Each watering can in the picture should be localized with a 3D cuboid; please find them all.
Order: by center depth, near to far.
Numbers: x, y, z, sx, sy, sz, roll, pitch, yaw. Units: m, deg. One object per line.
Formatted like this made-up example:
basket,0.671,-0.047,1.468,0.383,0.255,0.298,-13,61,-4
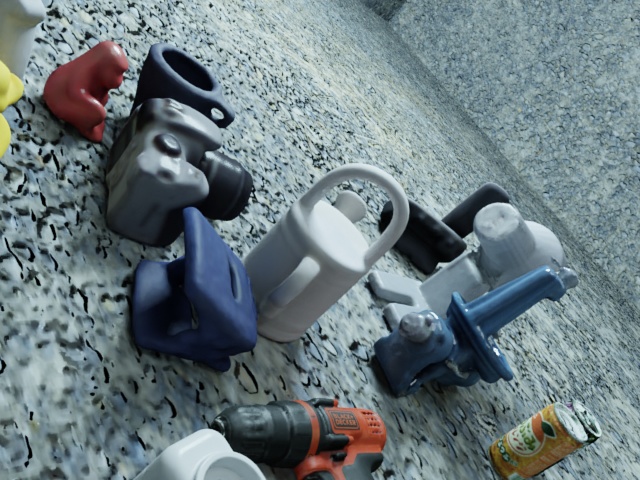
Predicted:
watering can,0.003,0.001,0.564,0.101,0.193,0.172,32,28,-24

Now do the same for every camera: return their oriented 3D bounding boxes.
camera,-0.130,-0.066,0.574,0.137,0.100,0.143,26,31,-35

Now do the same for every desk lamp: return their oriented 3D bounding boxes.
desk lamp,0.213,0.044,0.787,0.204,0.213,0.117,17,37,-45

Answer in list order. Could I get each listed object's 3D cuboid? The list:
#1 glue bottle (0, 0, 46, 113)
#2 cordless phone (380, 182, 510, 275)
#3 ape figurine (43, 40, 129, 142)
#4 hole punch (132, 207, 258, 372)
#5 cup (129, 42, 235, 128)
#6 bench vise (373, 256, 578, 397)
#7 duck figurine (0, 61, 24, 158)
glue bottle,-0.263,-0.190,0.477,0.078,0.173,0.037,48,25,6
cordless phone,0.203,-0.048,0.943,0.148,0.184,0.094,36,27,-19
ape figurine,-0.227,-0.159,0.577,0.076,0.092,0.078,39,26,-13
hole punch,-0.093,0.040,0.482,0.101,0.091,0.108,26,31,-34
cup,-0.164,-0.153,0.659,0.118,0.094,0.092,40,26,-11
bench vise,0.185,0.104,0.649,0.121,0.219,0.208,54,27,20
duck figurine,-0.273,-0.104,0.435,0.077,0.086,0.105,45,25,0
